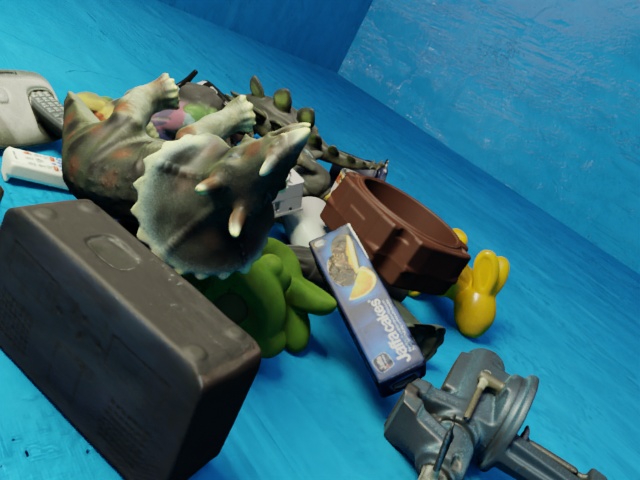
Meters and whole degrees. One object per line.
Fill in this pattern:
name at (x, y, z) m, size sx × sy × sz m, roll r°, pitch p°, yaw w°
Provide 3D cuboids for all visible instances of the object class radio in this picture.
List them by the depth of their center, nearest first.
radio at (-0.163, 0.074, 0.423) m, size 0.230 × 0.131 × 0.073 m, roll 35°, pitch 24°, yaw 17°

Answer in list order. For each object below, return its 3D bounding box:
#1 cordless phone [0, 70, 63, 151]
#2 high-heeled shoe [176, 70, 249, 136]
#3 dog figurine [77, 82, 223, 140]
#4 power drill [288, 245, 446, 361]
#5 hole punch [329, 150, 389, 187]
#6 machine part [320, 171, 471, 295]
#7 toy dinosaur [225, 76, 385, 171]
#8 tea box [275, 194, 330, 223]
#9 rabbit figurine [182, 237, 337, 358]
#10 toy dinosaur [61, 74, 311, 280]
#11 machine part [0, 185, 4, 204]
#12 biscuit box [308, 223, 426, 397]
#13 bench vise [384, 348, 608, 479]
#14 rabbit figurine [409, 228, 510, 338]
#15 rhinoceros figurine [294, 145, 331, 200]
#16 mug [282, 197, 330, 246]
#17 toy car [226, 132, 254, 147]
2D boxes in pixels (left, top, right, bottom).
cordless phone at (-0.377, -0.147, 0.727) m, size 0.184 × 0.088 × 0.146 m, roll 35°, pitch 22°, yaw 4°
high-heeled shoe at (-0.234, -0.222, 0.989) m, size 0.249 × 0.145 × 0.086 m, roll 47°, pitch 5°, yaw 35°
dog figurine at (-0.286, -0.196, 0.871) m, size 0.192 × 0.108 × 0.219 m, roll 14°, pitch 23°, yaw 30°
power drill at (0.061, 0.087, 0.750) m, size 0.232 × 0.086 × 0.208 m, roll 12°, pitch 19°, yaw -39°
hole punch at (0.075, -0.125, 1.157) m, size 0.092 × 0.142 × 0.116 m, roll 17°, pitch 11°, yaw -30°
machine part at (0.117, -0.014, 0.823) m, size 0.201 × 0.087 × 0.201 m, roll 16°, pitch 26°, yaw -43°
toy dinosaur at (-0.069, -0.230, 1.133) m, size 0.472 × 0.105 × 0.198 m, roll 26°, pitch -11°, yaw 16°
tea box at (-0.067, -0.081, 0.962) m, size 0.169 × 0.068 × 0.098 m, roll 11°, pitch 28°, yaw -35°
rabbit figurine at (-0.059, 0.049, 0.615) m, size 0.159 × 0.121 × 0.170 m, roll 36°, pitch 25°, yaw 1°
toy dinosaur at (-0.177, -0.074, 0.539) m, size 0.405 × 0.131 × 0.192 m, roll 13°, pitch 38°, yaw 26°
machine part at (-0.401, -0.086, 0.564) m, size 0.243 × 0.079 × 0.079 m, roll 41°, pitch 25°, yaw 31°
biscuit box at (0.053, 0.079, 0.637) m, size 0.062 × 0.059 × 0.203 m, roll 74°, pitch -11°, yaw -57°
bench vise at (0.199, 0.217, 0.564) m, size 0.241 × 0.128 × 0.223 m, roll 31°, pitch 24°, yaw 16°
rabbit figurine at (0.244, 0.077, 0.915) m, size 0.121 × 0.162 × 0.173 m, roll 19°, pitch 38°, yaw -53°
rhinoceros figurine at (-0.037, -0.140, 0.937) m, size 0.112 × 0.073 × 0.190 m, roll 12°, pitch 28°, yaw -32°
mug at (-0.002, -0.003, 0.868) m, size 0.109 × 0.080 × 0.107 m, roll 20°, pitch 33°, yaw -30°
toy car at (-0.189, -0.193, 1.034) m, size 0.089 × 0.053 × 0.202 m, roll -8°, pitch 20°, yaw 11°
